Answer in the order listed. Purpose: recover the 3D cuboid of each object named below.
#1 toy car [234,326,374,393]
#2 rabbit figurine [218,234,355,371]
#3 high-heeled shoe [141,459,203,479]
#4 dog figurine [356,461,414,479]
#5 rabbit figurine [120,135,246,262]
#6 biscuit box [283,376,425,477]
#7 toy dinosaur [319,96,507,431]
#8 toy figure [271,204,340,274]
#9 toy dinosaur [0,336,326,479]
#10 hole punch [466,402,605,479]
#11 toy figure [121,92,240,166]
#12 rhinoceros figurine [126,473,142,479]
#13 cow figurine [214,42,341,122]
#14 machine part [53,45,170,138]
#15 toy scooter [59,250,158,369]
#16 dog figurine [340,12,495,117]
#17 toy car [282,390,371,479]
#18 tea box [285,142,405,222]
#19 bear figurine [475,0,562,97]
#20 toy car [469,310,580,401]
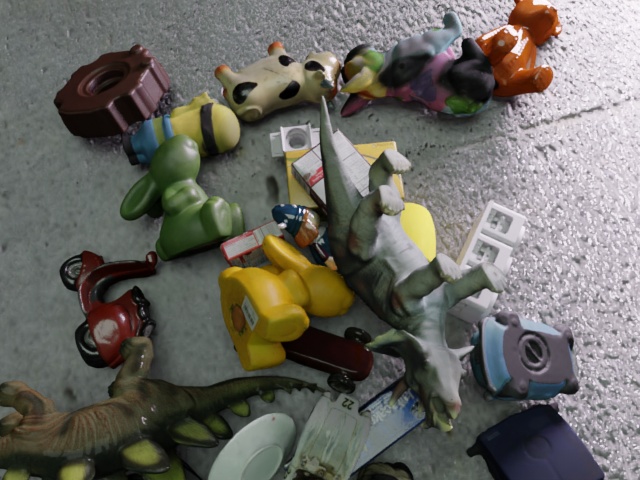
[{"bbox_3d":[-0.025,0.145,0.745,0.202,0.053,0.089,16,56,8],"label":"toy car"},{"bbox_3d":[-0.040,0.077,0.712,0.173,0.121,0.162,-10,44,-30],"label":"rabbit figurine"},{"bbox_3d":[-0.126,0.372,0.678,0.086,0.145,0.248,-45,105,-4],"label":"high-heeled shoe"},{"bbox_3d":[0.133,0.335,0.619,0.191,0.172,0.121,29,63,3],"label":"dog figurine"},{"bbox_3d":[-0.202,-0.064,0.791,0.159,0.121,0.170,-18,85,17],"label":"rabbit figurine"},{"bbox_3d":[0.052,0.256,0.700,0.203,0.062,0.059,-34,75,-10],"label":"biscuit box"},{"bbox_3d":[0.079,0.027,0.672,0.131,0.192,0.405,-9,60,-46],"label":"toy dinosaur"},{"bbox_3d":[-0.003,-0.002,0.763,0.154,0.064,0.058,43,84,-21],"label":"toy figure"},{"bbox_3d":[-0.222,0.225,0.659,0.471,0.104,0.199,-17,42,-29],"label":"toy dinosaur"},{"bbox_3d":[0.273,0.275,0.678,0.142,0.092,0.116,-25,69,-4],"label":"hole punch"},{"bbox_3d":[-0.214,-0.158,0.840,0.180,0.082,0.089,-19,73,-8],"label":"toy figure"},{"bbox_3d":[-0.239,0.390,0.660,0.112,0.073,0.190,-10,69,-14],"label":"rhinoceros figurine"},{"bbox_3d":[-0.056,-0.250,0.867,0.195,0.085,0.127,-25,66,-10],"label":"cow figurine"},{"bbox_3d":[-0.329,-0.235,0.848,0.179,0.056,0.179,-10,50,12],"label":"machine part"},{"bbox_3d":[-0.284,0.083,0.763,0.135,0.075,0.184,-23,67,-8],"label":"toy scooter"},{"bbox_3d":[0.139,-0.246,0.853,0.219,0.108,0.191,-27,75,-4],"label":"dog figurine"},{"bbox_3d":[-0.005,0.277,0.631,0.074,0.056,0.201,24,76,7],"label":"toy car"},{"bbox_3d":[0.035,-0.086,0.816,0.170,0.068,0.098,-7,71,-2],"label":"tea box"},{"bbox_3d":[0.336,-0.325,0.866,0.120,0.132,0.196,43,80,-12],"label":"bear figurine"},{"bbox_3d":[0.256,0.156,0.708,0.161,0.103,0.109,8,70,-23],"label":"toy car"}]
